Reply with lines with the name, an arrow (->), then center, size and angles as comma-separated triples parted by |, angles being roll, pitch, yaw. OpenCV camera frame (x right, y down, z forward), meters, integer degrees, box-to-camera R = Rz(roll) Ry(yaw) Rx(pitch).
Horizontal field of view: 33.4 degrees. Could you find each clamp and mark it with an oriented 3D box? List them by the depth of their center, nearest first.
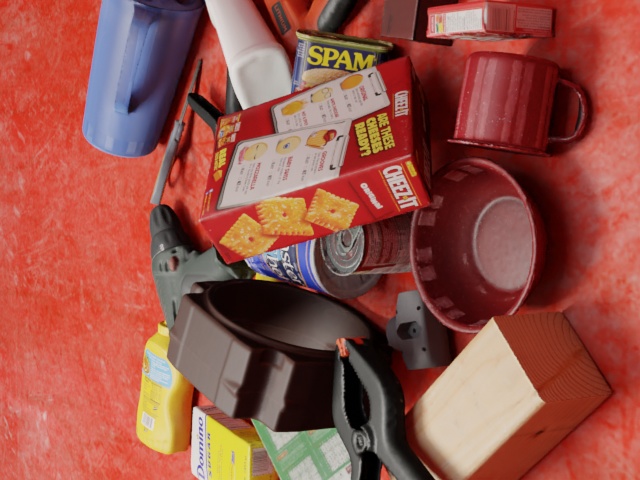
clamp -> 0.047, 0.194, 0.989 | 0.165, 0.036, 0.210 | -48, 51, 44
clamp -> -0.118, -0.142, 1.346 | 0.120, 0.039, 0.171 | -28, 69, 52

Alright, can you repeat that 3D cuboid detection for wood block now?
wood block -> 0.150, 0.164, 0.959 | 0.206, 0.090, 0.090 | -55, 49, 38

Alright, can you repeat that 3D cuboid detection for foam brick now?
foam brick -> 0.099, -0.233, 1.048 | 0.053, 0.051, 0.078 | 22, 108, 52

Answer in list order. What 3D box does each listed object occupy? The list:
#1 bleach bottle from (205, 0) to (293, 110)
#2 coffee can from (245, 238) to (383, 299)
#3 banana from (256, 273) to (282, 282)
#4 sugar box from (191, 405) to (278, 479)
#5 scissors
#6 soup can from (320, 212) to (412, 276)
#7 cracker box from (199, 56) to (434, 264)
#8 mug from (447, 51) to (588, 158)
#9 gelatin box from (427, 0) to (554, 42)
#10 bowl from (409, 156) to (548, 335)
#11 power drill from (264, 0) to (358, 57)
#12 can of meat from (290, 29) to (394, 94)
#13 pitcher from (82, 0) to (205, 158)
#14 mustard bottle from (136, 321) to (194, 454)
bleach bottle -> -0.094, -0.249, 1.254 | 0.102, 0.068, 0.251 | 72, 176, -47
coffee can -> -0.008, 0.001, 1.152 | 0.141, 0.102, 0.103 | 13, 101, 52
banana -> -0.060, 0.005, 1.255 | 0.037, 0.069, 0.198 | 2, 83, 15
sugar box -> -0.109, 0.271, 1.325 | 0.176, 0.048, 0.093 | 12, 101, 58
scissors -> -0.197, -0.143, 1.462 | 0.096, 0.016, 0.202 | 163, 124, -79
soup can -> 0.061, 0.000, 1.062 | 0.069, 0.102, 0.068 | 3, 93, 53
cracker box -> -0.001, -0.077, 1.035 | 0.214, 0.072, 0.164 | -16, 40, 17
mug -> 0.175, -0.117, 0.931 | 0.117, 0.093, 0.081 | 10, 95, 21
gelatin box -> 0.152, -0.193, 0.947 | 0.073, 0.089, 0.030 | 9, 100, 53
bowl -> 0.154, 0.004, 0.977 | 0.162, 0.055, 0.162 | 3, 93, 53
power drill -> 0.011, -0.301, 1.156 | 0.188, 0.057, 0.184 | -45, 56, 44
can of meat -> 0.020, -0.170, 1.116 | 0.057, 0.102, 0.084 | -81, 0, -72
pitcher -> -0.249, -0.232, 1.439 | 0.145, 0.148, 0.243 | 40, 126, 30
mustard bottle -> -0.207, 0.187, 1.458 | 0.096, 0.058, 0.192 | 21, 108, 51
